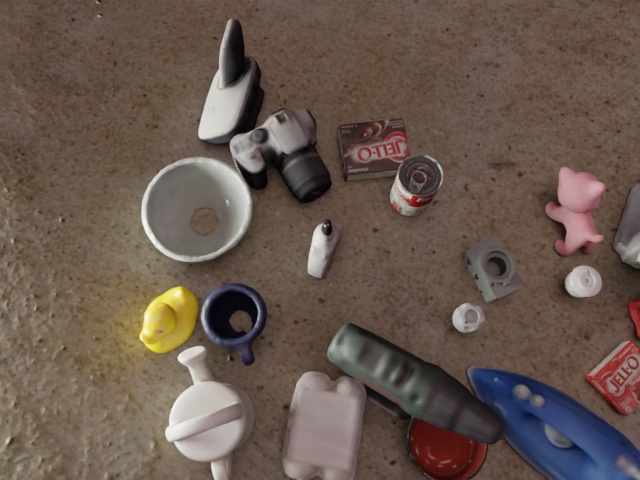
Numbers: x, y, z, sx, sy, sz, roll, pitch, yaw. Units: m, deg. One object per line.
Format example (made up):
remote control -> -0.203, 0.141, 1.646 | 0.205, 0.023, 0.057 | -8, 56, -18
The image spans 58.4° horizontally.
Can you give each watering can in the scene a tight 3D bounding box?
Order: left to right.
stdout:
watering can -> -0.149, 0.231, 0.754 | 0.101, 0.194, 0.172 | -37, 78, -10

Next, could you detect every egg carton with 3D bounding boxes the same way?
egg carton -> 0.006, 0.266, 0.813 | 0.107, 0.069, 0.150 | 9, 74, 1

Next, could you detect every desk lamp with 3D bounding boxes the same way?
desk lamp -> 0.521, -0.014, 0.829 | 0.118, 0.213, 0.203 | 22, 75, 5

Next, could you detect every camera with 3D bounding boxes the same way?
camera -> -0.052, -0.125, 0.904 | 0.143, 0.101, 0.136 | -28, 77, -9

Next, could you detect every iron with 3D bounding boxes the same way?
iron -> 0.326, 0.256, 0.787 | 0.258, 0.141, 0.119 | 36, 77, 8

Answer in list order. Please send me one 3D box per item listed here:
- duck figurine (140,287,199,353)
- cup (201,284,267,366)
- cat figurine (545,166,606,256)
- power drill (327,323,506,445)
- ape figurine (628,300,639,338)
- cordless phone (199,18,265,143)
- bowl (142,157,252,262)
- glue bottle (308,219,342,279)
duck figurine -> -0.226, 0.113, 0.841 | 0.077, 0.086, 0.105 | 30, 76, 7
cup -> -0.116, 0.128, 0.835 | 0.092, 0.095, 0.117 | -20, 76, -7
cat figurine -> 0.404, -0.049, 0.886 | 0.067, 0.118, 0.128 | -11, 75, -4
power drill -> 0.116, 0.194, 0.764 | 0.229, 0.208, 0.076 | 29, 76, 7
ape figurine -> 0.513, 0.117, 0.856 | 0.076, 0.092, 0.078 | 31, 76, 7
cordless phone -> -0.146, -0.242, 0.890 | 0.094, 0.185, 0.147 | 9, 74, 2
bowl -> -0.185, -0.040, 0.890 | 0.167, 0.075, 0.167 | 0, 74, -1
glue bottle -> 0.008, 0.003, 0.832 | 0.037, 0.173, 0.078 | 19, 75, 4
